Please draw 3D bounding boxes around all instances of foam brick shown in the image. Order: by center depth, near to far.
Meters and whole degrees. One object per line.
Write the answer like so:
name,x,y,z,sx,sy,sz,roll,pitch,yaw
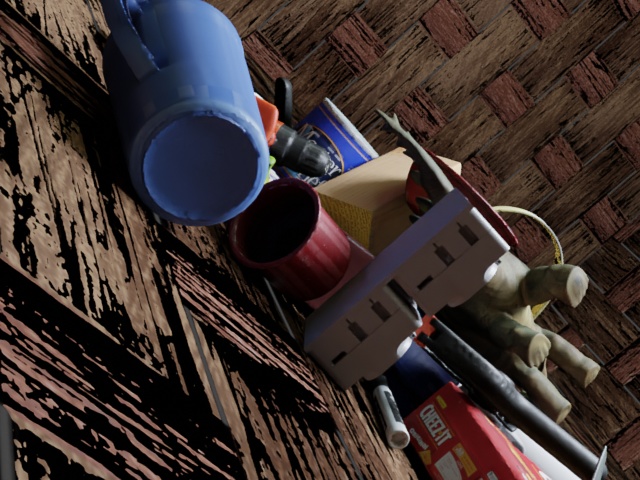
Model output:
foam brick,0.011,0.030,1.035,0.051,0.078,0.053,36,4,-29

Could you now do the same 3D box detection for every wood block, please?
wood block,0.079,-0.038,1.307,0.091,0.090,0.205,20,30,30

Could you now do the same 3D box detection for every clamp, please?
clamp,0.160,0.141,1.000,0.210,0.036,0.165,41,-6,-13
clamp,-0.067,-0.120,1.419,0.039,0.120,0.171,44,-19,49

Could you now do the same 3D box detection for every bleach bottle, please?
bleach bottle,0.253,0.256,1.380,0.250,0.068,0.102,43,7,-19

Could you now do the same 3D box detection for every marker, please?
marker,0.060,0.150,0.955,0.020,0.020,0.121,46,8,-17

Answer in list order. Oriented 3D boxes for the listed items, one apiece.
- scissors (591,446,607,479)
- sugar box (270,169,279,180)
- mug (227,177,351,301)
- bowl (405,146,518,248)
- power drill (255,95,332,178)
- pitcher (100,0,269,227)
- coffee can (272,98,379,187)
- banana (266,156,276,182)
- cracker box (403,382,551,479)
scissors,0.215,0.264,0.867,0.201,0.016,0.096,-39,108,-46
sugar box,-0.034,-0.019,1.190,0.176,0.048,0.093,53,9,25
mug,-0.033,0.002,0.974,0.117,0.093,0.081,9,-24,34
bowl,0.148,-0.031,1.212,0.162,0.055,0.162,45,0,0
power drill,-0.076,-0.127,1.232,0.184,0.057,0.187,24,-2,5
pitcher,-0.120,-0.118,0.899,0.149,0.145,0.243,8,26,-17
coffee can,-0.010,-0.098,1.368,0.103,0.140,0.103,47,7,-8
banana,-0.024,0.003,1.066,0.197,0.070,0.037,51,39,-31
cracker box,0.182,0.246,0.967,0.213,0.072,0.164,44,8,-36
